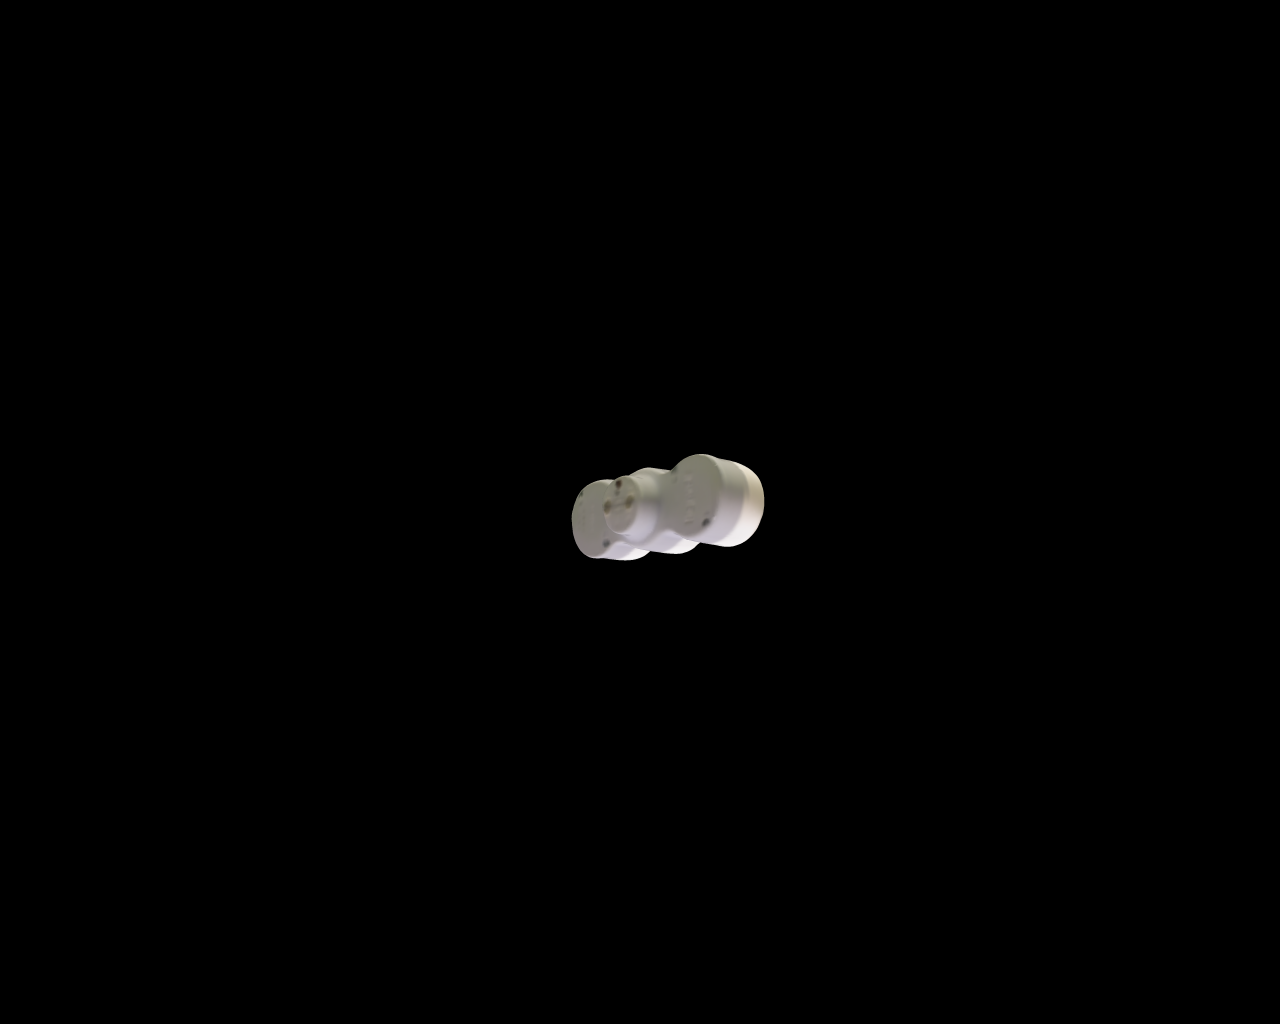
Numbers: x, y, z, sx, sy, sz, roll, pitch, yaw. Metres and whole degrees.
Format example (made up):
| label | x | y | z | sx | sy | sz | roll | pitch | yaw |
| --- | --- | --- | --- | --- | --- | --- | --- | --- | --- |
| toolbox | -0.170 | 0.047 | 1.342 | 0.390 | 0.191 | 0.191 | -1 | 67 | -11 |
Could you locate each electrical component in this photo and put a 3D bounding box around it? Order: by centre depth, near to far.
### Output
| label | x | y | z | sx | sy | sz | roll | pitch | yaw |
| --- | --- | --- | --- | --- | --- | --- | --- | --- | --- |
| electrical component | 0.001 | -0.003 | 0.650 | 0.074 | 0.052 | 0.138 | 10 | -14 | -42 |
